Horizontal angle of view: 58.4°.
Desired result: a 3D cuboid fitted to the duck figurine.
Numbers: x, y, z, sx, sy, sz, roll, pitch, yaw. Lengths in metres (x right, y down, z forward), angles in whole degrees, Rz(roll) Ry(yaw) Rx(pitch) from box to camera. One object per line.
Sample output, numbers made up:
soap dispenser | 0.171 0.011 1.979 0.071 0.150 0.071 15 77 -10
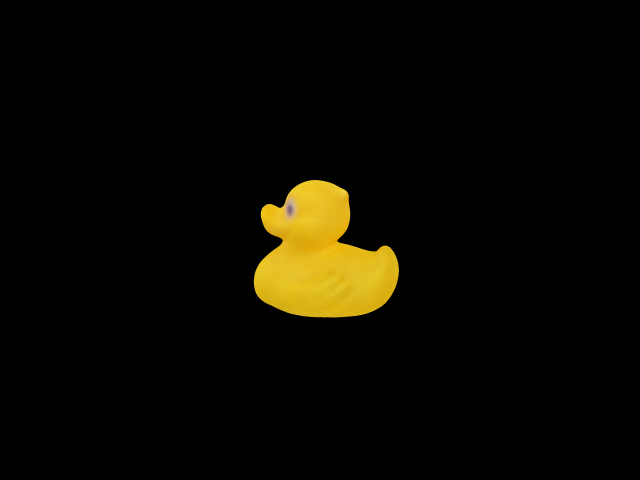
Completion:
duck figurine | 0.004 0.001 0.400 0.104 0.086 0.077 6 24 14
